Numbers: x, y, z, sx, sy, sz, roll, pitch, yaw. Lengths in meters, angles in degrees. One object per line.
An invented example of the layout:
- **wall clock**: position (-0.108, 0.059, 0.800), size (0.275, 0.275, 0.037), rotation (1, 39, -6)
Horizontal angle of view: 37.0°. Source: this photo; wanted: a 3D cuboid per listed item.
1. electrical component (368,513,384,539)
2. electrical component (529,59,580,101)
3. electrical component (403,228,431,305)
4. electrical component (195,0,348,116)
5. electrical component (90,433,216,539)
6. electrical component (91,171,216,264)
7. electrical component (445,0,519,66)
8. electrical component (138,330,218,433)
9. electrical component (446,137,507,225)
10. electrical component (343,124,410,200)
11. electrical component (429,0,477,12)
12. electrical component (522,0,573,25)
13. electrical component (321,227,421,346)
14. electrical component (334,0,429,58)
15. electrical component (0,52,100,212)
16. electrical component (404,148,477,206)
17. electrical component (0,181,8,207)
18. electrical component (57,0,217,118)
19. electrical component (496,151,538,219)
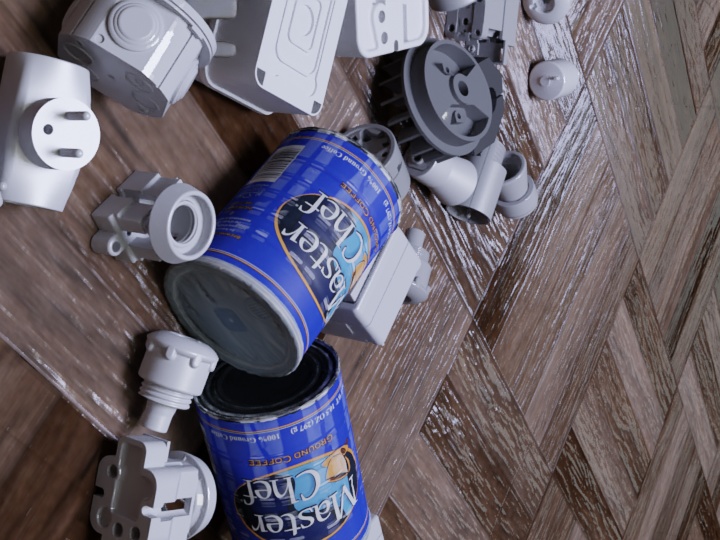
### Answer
- **electrical component**: position (-0.014, 0.246, 0.891), size (0.066, 0.047, 0.076), rotation (-45, 133, -41)
- **electrical component**: position (0.206, -0.198, 1.110), size (0.078, 0.040, 0.040), rotation (-23, 117, -53)
- **electrical component**: position (0.040, -0.005, 0.910), size (0.048, 0.048, 0.062), rotation (45, 54, -52)
- **electrical component**: position (-0.058, -0.164, 0.706), size (0.078, 0.057, 0.113), rotation (20, 82, -56)
- **electrical component**: position (-0.129, 0.144, 0.682), size (0.057, 0.058, 0.078), rotation (9, 91, -54)
- **electrical component**: position (-0.121, -0.030, 0.648), size (0.066, 0.055, 0.048), rotation (-53, 138, -35)
- **electrical component**: position (0.109, -0.224, 0.955), size (0.064, 0.042, 0.081), rotation (-7, 103, -54)
- **electrical component**: position (-0.121, 0.072, 0.687), size (0.048, 0.048, 0.062), rotation (24, 85, -56)
- **electrical component**: position (0.112, -0.087, 0.995), size (0.043, 0.043, 0.081), rotation (40, 65, -53)
- **electrical component**: position (0.009, -0.077, 0.834), size (0.055, 0.055, 0.047), rotation (-64, 147, -23)
- **electrical component**: position (0.092, -0.282, 0.904), size (0.138, 0.052, 0.073), rotation (-51, 128, -37)
- **electrical component**: position (0.192, -0.274, 1.066), size (0.062, 0.048, 0.048), rotation (-48, 136, -49)
- **electrical component**: position (0.000, 0.000, 0.833), size (0.096, 0.062, 0.061), rotation (-64, 144, -23)
- **electrical component**: position (0.001, -0.187, 0.786), size (0.095, 0.059, 0.053), rotation (-27, 121, -51)
- **electrical component**: position (-0.161, -0.070, 0.556), size (0.043, 0.079, 0.077), rotation (12, 88, -41)
- **electrical component**: position (0.067, -0.087, 0.931), size (0.065, 0.044, 0.044), rotation (26, 76, -51)
- **electrical component**: position (-0.199, -0.040, 0.508), size (0.066, 0.077, 0.047), rotation (-36, 127, -46)
- **electrical component**: position (-0.125, -0.126, 0.596), size (0.051, 0.080, 0.080), rotation (-62, 143, -16)
- **electrical component**: position (0.147, -0.082, 1.048), size (0.045, 0.045, 0.055), rotation (-62, 143, -26)
